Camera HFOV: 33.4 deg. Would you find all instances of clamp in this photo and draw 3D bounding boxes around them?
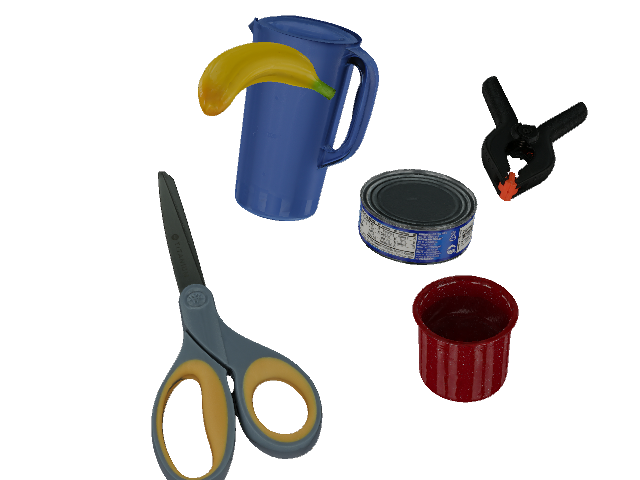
[{"bbox_3d":[0.213,-0.116,1.168,0.120,0.039,0.171,21,49,17],"label":"clamp"}]

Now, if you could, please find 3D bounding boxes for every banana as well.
[{"bbox_3d":[-0.058,-0.152,0.978,0.070,0.037,0.197,41,32,20],"label":"banana"}]

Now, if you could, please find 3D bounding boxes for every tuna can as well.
[{"bbox_3d":[0.071,-0.018,0.787,0.086,0.034,0.086,2,32,-2],"label":"tuna can"}]

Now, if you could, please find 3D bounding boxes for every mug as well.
[{"bbox_3d":[0.131,0.084,0.976,0.093,0.081,0.117,0,39,6],"label":"mug"}]

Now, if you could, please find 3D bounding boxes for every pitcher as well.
[{"bbox_3d":[-0.027,-0.148,1.321,0.144,0.243,0.149,5,23,-16],"label":"pitcher"}]

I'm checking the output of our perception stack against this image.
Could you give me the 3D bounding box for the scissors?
[{"bbox_3d":[-0.048,0.041,0.578,0.096,0.201,0.016,1,-35,-1],"label":"scissors"}]
